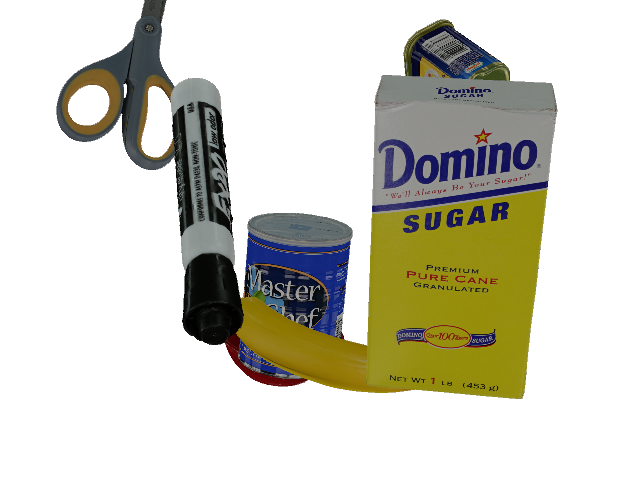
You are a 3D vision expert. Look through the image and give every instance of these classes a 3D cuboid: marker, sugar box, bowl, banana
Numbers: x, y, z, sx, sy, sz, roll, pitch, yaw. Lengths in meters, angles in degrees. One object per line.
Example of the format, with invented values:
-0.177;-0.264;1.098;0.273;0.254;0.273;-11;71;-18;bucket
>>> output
-0.040;-0.013;0.363;0.020;0.020;0.121;0;44;-11;marker
0.073;0.001;0.584;0.093;0.176;0.048;3;30;7;sugar box
-0.052;0.140;1.362;0.162;0.055;0.162;5;22;-2;bowl
-0.008;0.078;0.822;0.069;0.037;0.198;-29;37;-36;banana

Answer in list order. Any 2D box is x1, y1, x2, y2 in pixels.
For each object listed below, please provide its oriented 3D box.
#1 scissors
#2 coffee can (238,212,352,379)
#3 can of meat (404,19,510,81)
-0.141;-0.142;0.755;0.096;0.202;0.016;-1;-22;-20;scissors
-0.026;0.052;1.054;0.103;0.140;0.103;5;15;-2;coffee can
0.125;-0.135;0.965;0.057;0.102;0.084;-29;49;-18;can of meat
